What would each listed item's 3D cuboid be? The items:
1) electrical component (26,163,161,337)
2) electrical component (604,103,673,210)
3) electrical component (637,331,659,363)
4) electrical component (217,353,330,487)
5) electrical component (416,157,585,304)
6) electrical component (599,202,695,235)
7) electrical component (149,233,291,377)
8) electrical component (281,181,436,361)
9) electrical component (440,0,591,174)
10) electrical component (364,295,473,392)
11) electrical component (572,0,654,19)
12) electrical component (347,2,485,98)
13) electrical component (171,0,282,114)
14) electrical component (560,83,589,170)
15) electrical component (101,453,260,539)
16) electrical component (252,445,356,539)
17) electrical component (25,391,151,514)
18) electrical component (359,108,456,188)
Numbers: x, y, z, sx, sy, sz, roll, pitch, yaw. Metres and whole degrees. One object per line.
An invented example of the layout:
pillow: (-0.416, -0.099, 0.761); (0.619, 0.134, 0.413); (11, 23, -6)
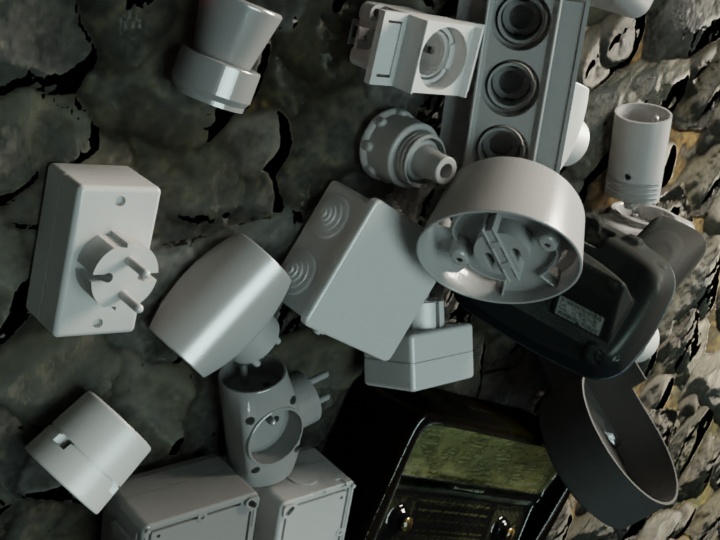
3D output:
electrical component: (-0.129, -0.003, 0.553); (0.047, 0.076, 0.083); (-2, 114, -42)
electrical component: (0.216, -0.085, 0.841); (0.043, 0.043, 0.081); (-21, 126, -32)
electrical component: (0.227, 0.058, 0.932); (0.055, 0.045, 0.045); (5, 109, -44)
electrical component: (-0.052, 0.090, 0.699); (0.079, 0.044, 0.077); (-23, 127, -31)
electrical component: (0.088, -0.019, 0.658); (0.064, 0.099, 0.099); (-68, 150, -42)
electrical component: (0.227, -0.019, 0.880); (0.095, 0.054, 0.059); (-10, 120, -38)
electrical component: (-0.074, 0.030, 0.645); (0.077, 0.043, 0.079); (-48, 136, -10)
electrical component: (0.000, 0.000, 0.691); (0.100, 0.048, 0.099); (29, 93, -47)
electrical component: (0.096, -0.120, 0.684); (0.063, 0.079, 0.121); (-66, 164, -70)
electrical component: (0.040, 0.040, 0.750); (0.066, 0.047, 0.076); (-7, 97, -45)
electrical component: (0.165, -0.229, 0.687); (0.057, 0.078, 0.113); (22, 98, -49)
electrical component: (0.031, -0.131, 0.632); (0.081, 0.064, 0.042); (-3, 116, -41)
electrical component: (-0.071, -0.115, 0.563); (0.045, 0.045, 0.055); (11, 106, -45)
electrical component: (0.135, -0.096, 0.761); (0.079, 0.044, 0.077); (12, 105, -45)
electrical component: (-0.120, 0.159, 0.665); (0.096, 0.061, 0.061); (-9, 119, -38)
electrical component: (-0.051, 0.176, 0.736); (0.062, 0.061, 0.096); (-9, 119, -39)
electrical component: (-0.152, 0.102, 0.609); (0.047, 0.055, 0.055); (-47, 136, -17)
electrical component: (0.033, -0.071, 0.670); (0.048, 0.062, 0.048); (-20, 124, -32)
